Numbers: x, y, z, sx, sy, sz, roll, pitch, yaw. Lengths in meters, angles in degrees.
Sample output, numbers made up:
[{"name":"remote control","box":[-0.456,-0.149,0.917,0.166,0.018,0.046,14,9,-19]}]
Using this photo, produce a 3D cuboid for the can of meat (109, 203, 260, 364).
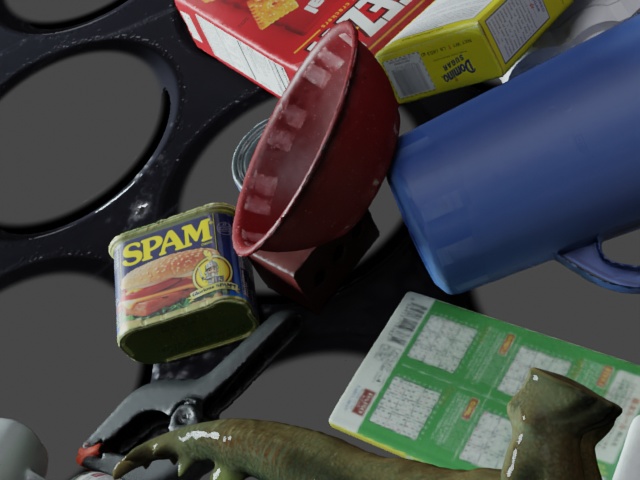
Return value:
[{"name":"can of meat","box":[-0.095,0.033,0.750,0.102,0.057,0.084,-18,53,10]}]

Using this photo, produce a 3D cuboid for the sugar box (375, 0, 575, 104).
[{"name":"sugar box","box":[0.123,-0.161,0.732,0.094,0.048,0.176,-7,28,48]}]

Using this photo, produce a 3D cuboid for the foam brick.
[{"name":"foam brick","box":[-0.005,0.001,0.739,0.051,0.053,0.078,25,69,35]}]

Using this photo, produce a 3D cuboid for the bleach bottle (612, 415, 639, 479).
[{"name":"bleach bottle","box":[0.261,0.164,0.498,0.251,0.068,0.102,12,62,27]}]

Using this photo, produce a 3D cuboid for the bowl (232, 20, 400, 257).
[{"name":"bowl","box":[0.004,-0.054,0.672,0.162,0.055,0.162,-56,19,30]}]

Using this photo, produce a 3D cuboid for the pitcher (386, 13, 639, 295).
[{"name":"pitcher","box":[0.171,-0.049,0.663,0.243,0.145,0.149,-24,28,9]}]

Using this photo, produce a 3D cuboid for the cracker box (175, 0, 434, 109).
[{"name":"cracker box","box":[0.007,-0.193,0.868,0.164,0.072,0.214,-44,52,-12]}]

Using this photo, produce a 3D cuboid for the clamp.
[{"name":"clamp","box":[-0.075,0.111,0.693,0.172,0.039,0.120,-11,49,15]}]

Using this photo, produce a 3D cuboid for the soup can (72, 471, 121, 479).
[{"name":"soup can","box":[-0.105,0.182,0.632,0.102,0.068,0.068,10,59,29]}]

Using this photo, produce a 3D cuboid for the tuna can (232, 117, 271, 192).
[{"name":"tuna can","box":[-0.022,-0.055,0.800,0.086,0.033,0.086,-11,52,14]}]
